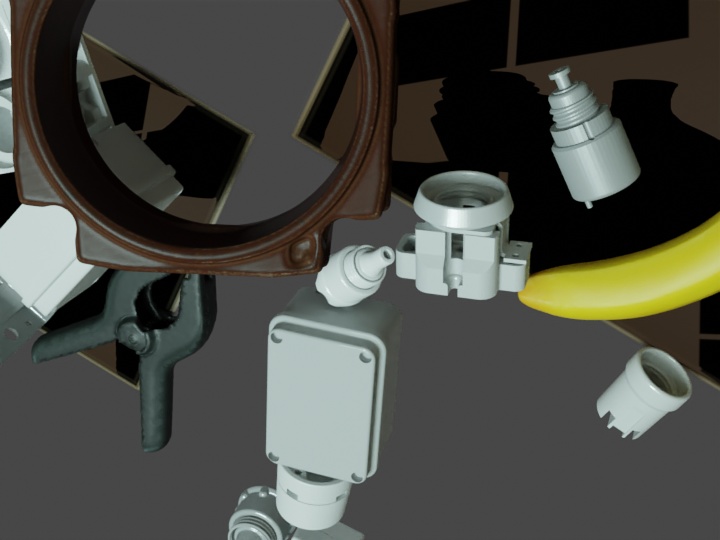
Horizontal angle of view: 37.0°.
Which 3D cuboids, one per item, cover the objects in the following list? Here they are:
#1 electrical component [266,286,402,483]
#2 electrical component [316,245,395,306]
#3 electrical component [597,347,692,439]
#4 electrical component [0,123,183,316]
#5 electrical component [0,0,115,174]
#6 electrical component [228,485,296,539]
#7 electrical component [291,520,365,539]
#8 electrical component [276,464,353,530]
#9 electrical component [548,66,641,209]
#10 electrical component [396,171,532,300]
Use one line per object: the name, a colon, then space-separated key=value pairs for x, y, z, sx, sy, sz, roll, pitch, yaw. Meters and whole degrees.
electrical component: x=-0.019 y=0.076 z=0.710 sx=0.078 sy=0.057 sz=0.113 roll=11 pitch=119 yaw=14
electrical component: x=0.000 y=0.000 z=0.669 sx=0.035 sy=0.035 sz=0.061 roll=49 pitch=143 yaw=-9
electrical component: x=0.172 y=0.076 z=0.654 sx=0.040 sy=0.040 sz=0.046 roll=34 pitch=128 yaw=0
electrical component: x=-0.177 y=-0.032 z=0.690 sx=0.057 sy=0.078 sz=0.113 roll=46 pitch=112 yaw=-4
electrical component: x=-0.268 y=-0.116 z=0.697 sx=0.186 sy=0.060 sz=0.105 roll=-7 pitch=114 yaw=22
electrical component: x=-0.076 y=0.192 z=0.788 sx=0.048 sy=0.062 sz=0.048 roll=8 pitch=119 yaw=16
electrical component: x=-0.038 y=0.227 z=0.784 sx=0.047 sy=0.076 sz=0.065 roll=26 pitch=122 yaw=5
electrical component: x=-0.032 y=0.148 z=0.755 sx=0.055 sy=0.055 sz=0.047 roll=17 pitch=124 yaw=11
electrical component: x=0.124 y=-0.074 z=0.591 sx=0.040 sy=0.040 sz=0.078 roll=-19 pitch=109 yaw=27
electrical component: x=0.061 y=-0.022 z=0.631 sx=0.078 sy=0.058 sz=0.057 roll=7 pitch=121 yaw=16
